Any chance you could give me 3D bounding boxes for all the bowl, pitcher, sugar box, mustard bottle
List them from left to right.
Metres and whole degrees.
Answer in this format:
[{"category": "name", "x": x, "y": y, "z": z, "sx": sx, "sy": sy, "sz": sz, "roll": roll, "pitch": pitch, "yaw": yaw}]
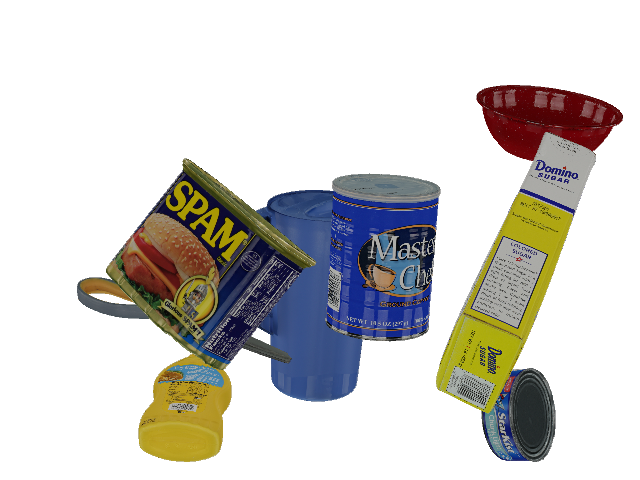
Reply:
[{"category": "mustard bottle", "x": -0.159, "y": 0.192, "z": 1.306, "sx": 0.096, "sy": 0.058, "sz": 0.191, "roll": 2, "pitch": 25, "yaw": 2}, {"category": "pitcher", "x": -0.013, "y": 0.067, "z": 1.290, "sx": 0.149, "sy": 0.243, "sz": 0.144, "roll": 12, "pitch": 19, "yaw": 26}, {"category": "sugar box", "x": 0.133, "y": 0.019, "z": 0.715, "sx": 0.048, "sy": 0.176, "sz": 0.093, "roll": 25, "pitch": -36, "yaw": 11}, {"category": "bowl", "x": 0.250, "y": -0.126, "z": 1.191, "sx": 0.162, "sy": 0.055, "sz": 0.162, "roll": 5, "pitch": 24, "yaw": -2}]

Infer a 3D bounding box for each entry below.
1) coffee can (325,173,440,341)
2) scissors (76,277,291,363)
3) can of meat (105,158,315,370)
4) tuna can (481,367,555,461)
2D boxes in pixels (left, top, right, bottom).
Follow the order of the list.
[{"category": "coffee can", "x": 0.059, "y": 0.014, "z": 1.027, "sx": 0.103, "sy": 0.140, "sz": 0.103, "roll": 3, "pitch": 14, "yaw": -1}, {"category": "scissors", "x": -0.103, "y": 0.056, "z": 0.884, "sx": 0.202, "sy": 0.016, "sz": 0.096, "roll": 13, "pitch": 24, "yaw": 15}, {"category": "can of meat", "x": -0.067, "y": 0.014, "z": 0.629, "sx": 0.102, "sy": 0.084, "sz": 0.057, "roll": 39, "pitch": 2, "yaw": 36}, {"category": "tuna can", "x": 0.184, "y": 0.162, "z": 0.994, "sx": 0.034, "sy": 0.086, "sz": 0.085, "roll": -9, "pitch": -5, "yaw": 38}]
